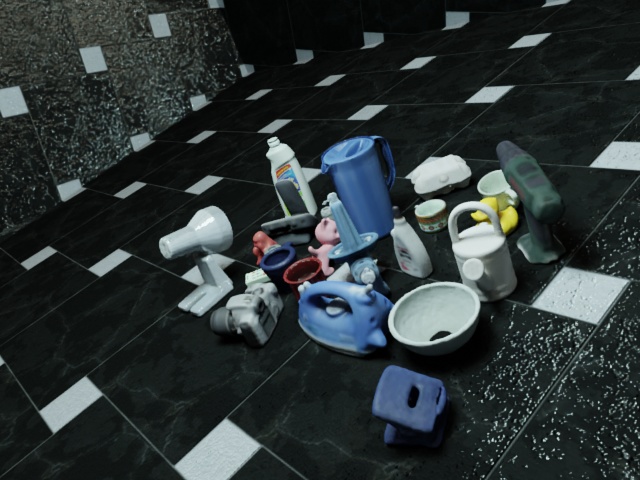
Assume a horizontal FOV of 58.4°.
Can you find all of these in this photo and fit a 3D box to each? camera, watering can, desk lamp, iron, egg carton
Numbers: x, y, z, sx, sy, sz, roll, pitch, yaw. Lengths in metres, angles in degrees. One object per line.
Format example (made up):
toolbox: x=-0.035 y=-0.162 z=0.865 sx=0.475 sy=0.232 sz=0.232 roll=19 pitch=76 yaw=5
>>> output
camera: x=-0.172 y=0.161 z=1.280 sx=0.136 sy=0.101 sz=0.143 roll=-9 pitch=31 yaw=25
watering can: x=0.301 y=0.018 z=1.071 sx=0.101 sy=0.194 sz=0.172 roll=-19 pitch=28 yaw=8
desk lamp: x=-0.301 y=0.047 z=1.453 sx=0.117 sy=0.214 sz=0.204 roll=7 pitch=41 yaw=44
iron: x=0.031 y=0.133 z=1.132 sx=0.257 sy=0.142 sz=0.119 roll=3 pitch=38 yaw=40
egg carton: x=0.318 y=-0.165 z=1.507 sx=0.150 sy=0.069 sz=0.107 roll=-20 pitch=28 yaw=7

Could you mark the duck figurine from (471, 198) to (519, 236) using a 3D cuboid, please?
duck figurine: x=0.378 y=-0.054 z=1.252 sx=0.104 sy=0.086 sz=0.077 roll=-24 pitch=28 yaw=-1

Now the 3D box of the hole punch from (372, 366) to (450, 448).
hole punch: x=0.144 y=0.255 z=0.891 sx=0.100 sy=0.091 sz=0.109 roll=-7 pitch=32 yaw=28

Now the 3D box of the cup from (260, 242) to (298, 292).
cup: x=-0.082 y=0.068 z=1.378 sx=0.091 sy=0.095 sz=0.118 roll=-6 pitch=33 yaw=29

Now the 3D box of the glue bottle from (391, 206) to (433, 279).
glue bottle: x=0.182 y=0.001 z=1.212 sx=0.037 sy=0.173 sz=0.077 roll=-39 pitch=32 yaw=-26

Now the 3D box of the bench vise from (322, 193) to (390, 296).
bench vise: x=0.083 y=0.010 z=1.222 sx=0.122 sy=0.220 sz=0.206 roll=-32 pitch=29 yaw=-15

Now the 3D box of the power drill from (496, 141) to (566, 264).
power drill: x=0.412 y=-0.068 z=1.121 sx=0.075 sy=0.209 sz=0.229 roll=-21 pitch=28 yaw=6

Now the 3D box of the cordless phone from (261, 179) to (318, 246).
cordless phone: x=-0.099 y=-0.078 z=1.546 sx=0.147 sy=0.185 sz=0.094 roll=-14 pitch=29 yaw=17

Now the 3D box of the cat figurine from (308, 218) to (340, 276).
cat figurine: x=0.013 y=0.005 z=1.392 sx=0.067 sy=0.118 sz=0.128 roll=2 pitch=38 yaw=39

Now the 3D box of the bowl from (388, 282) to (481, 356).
bowl: x=0.212 y=0.154 z=1.031 sx=0.167 sy=0.075 sz=0.167 roll=-18 pitch=29 yaw=10

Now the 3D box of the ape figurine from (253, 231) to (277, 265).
ape figurine: x=-0.148 y=0.018 z=1.517 sx=0.076 sy=0.092 sz=0.077 roll=-28 pitch=28 yaw=-9
